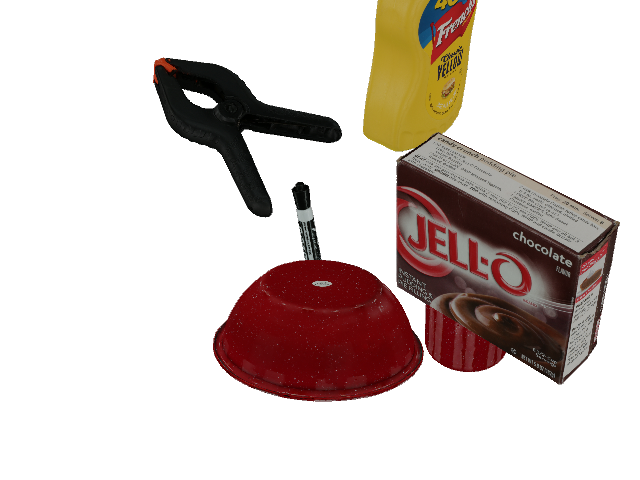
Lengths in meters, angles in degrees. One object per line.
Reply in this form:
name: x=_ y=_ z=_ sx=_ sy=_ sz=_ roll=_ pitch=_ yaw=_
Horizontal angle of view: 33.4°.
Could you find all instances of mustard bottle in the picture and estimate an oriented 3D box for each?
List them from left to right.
mustard bottle: x=0.076 y=-0.162 z=0.749 sx=0.058 sy=0.192 sz=0.096 roll=30 pitch=48 yaw=27

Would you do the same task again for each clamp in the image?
clamp: x=-0.068 y=-0.107 z=0.928 sx=0.120 sy=0.171 sz=0.039 roll=-38 pitch=-13 yaw=-35

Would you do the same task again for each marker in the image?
marker: x=-0.013 y=-0.008 z=1.162 sx=0.020 sy=0.121 sz=0.020 roll=-8 pitch=28 yaw=4

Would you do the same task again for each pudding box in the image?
pudding box: x=0.090 y=0.008 z=0.543 sx=0.114 sy=0.090 sz=0.039 roll=29 pitch=53 yaw=31

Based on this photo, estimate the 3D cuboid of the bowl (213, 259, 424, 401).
bowl: x=0.000 y=0.057 z=0.807 sx=0.162 sy=0.055 sz=0.162 roll=2 pitch=22 yaw=-1

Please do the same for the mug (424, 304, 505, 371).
mug: x=0.139 y=0.064 z=1.034 sx=0.093 sy=0.081 sz=0.117 roll=-9 pitch=39 yaw=-8
